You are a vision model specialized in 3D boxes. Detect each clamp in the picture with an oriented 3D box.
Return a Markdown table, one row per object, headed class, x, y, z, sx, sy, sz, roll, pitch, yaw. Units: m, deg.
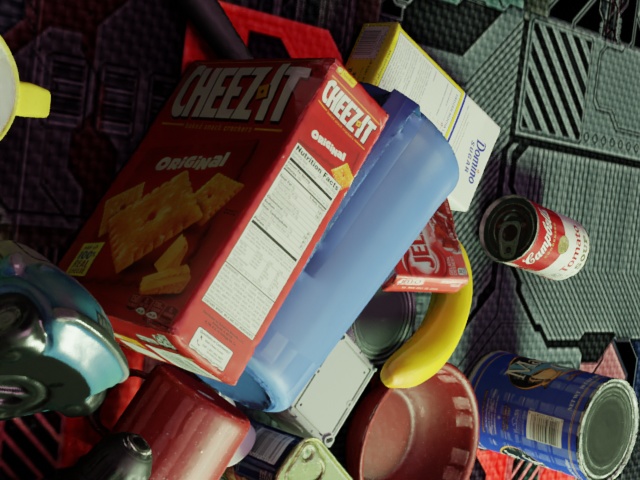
| class | x | y | z | sx | sy | sz | roll | pitch | yaw |
| --- | --- | --- | --- | --- | --- | --- | --- | --- | --- |
| clamp | -0.110 | -0.208 | 0.749 | 0.209 | 0.036 | 0.164 | 1 | 97 | -41 |

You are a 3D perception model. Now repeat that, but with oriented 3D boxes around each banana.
| class | x | y | z | sx | sy | sz | roll | pitch | yaw |
| --- | --- | --- | --- | --- | --- | --- | --- | --- | --- |
| banana | 0.100 | 0.067 | 0.943 | 0.069 | 0.037 | 0.197 | 41 | 45 | -19 |

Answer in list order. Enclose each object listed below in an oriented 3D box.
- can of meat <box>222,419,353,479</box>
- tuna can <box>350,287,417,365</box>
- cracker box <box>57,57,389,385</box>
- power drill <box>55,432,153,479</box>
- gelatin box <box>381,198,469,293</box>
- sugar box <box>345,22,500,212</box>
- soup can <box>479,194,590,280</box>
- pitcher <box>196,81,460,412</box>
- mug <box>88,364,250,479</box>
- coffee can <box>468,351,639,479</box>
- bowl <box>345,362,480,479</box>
| class | x | y | z | sx | sy | sz | roll | pitch | yaw |
| --- | --- | --- | --- | --- | --- | --- | --- | --- | --- |
| can of meat | -0.026 | 0.193 | 0.857 | 0.057 | 0.084 | 0.102 | -52 | 127 | -24 |
| tuna can | 0.044 | 0.064 | 0.938 | 0.085 | 0.034 | 0.086 | -8 | 102 | -42 |
| cracker box | -0.075 | -0.023 | 0.723 | 0.072 | 0.164 | 0.213 | 43 | 68 | -38 |
| power drill | -0.217 | 0.167 | 0.648 | 0.187 | 0.057 | 0.184 | 30 | 108 | -37 |
| gelatin box | 0.084 | 0.002 | 0.926 | 0.073 | 0.030 | 0.089 | 4 | 58 | -25 |
| sugar box | 0.086 | -0.105 | 0.944 | 0.176 | 0.048 | 0.093 | 38 | 71 | -44 |
| soup can | 0.215 | -0.001 | 1.066 | 0.102 | 0.069 | 0.068 | 17 | 85 | -44 |
| pitcher | -0.005 | 0.001 | 0.799 | 0.242 | 0.145 | 0.149 | -55 | 133 | -24 |
| mug | -0.112 | 0.135 | 0.754 | 0.081 | 0.117 | 0.093 | -57 | 158 | -4 |
| coffee can | 0.224 | 0.172 | 1.050 | 0.102 | 0.141 | 0.103 | -8 | 102 | -42 |
| bowl | 0.074 | 0.184 | 0.970 | 0.161 | 0.055 | 0.162 | -8 | 102 | -42 |
